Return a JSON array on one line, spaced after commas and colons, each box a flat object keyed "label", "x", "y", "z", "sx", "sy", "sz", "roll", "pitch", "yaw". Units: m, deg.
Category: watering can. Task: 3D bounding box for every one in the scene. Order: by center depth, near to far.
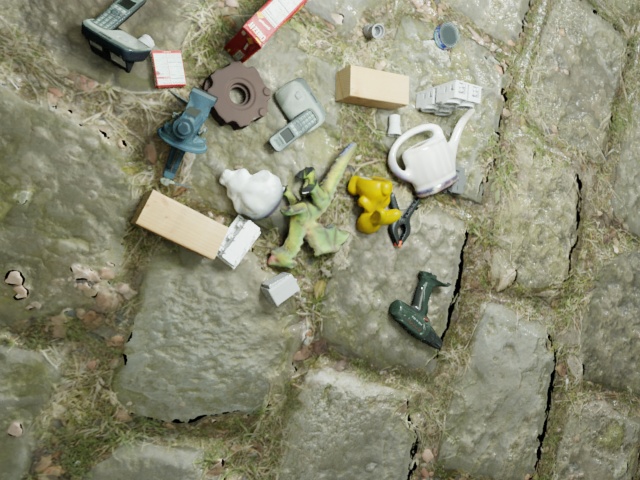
[{"label": "watering can", "x": 0.380, "y": -0.270, "z": 1.636, "sx": 0.349, "sy": 0.222, "sz": 0.104, "roll": -26, "pitch": 13, "yaw": -14}]

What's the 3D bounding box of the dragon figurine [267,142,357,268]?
[{"label": "dragon figurine", "x": 0.004, "y": -0.074, "z": 1.464, "sx": 0.414, "sy": 0.238, "sz": 0.123, "roll": -39, "pitch": 30, "yaw": -18}]

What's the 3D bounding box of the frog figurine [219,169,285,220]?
[{"label": "frog figurine", "x": -0.180, "y": -0.132, "z": 1.339, "sx": 0.158, "sy": 0.136, "sz": 0.125, "roll": 37, "pitch": 24, "yaw": -27}]
